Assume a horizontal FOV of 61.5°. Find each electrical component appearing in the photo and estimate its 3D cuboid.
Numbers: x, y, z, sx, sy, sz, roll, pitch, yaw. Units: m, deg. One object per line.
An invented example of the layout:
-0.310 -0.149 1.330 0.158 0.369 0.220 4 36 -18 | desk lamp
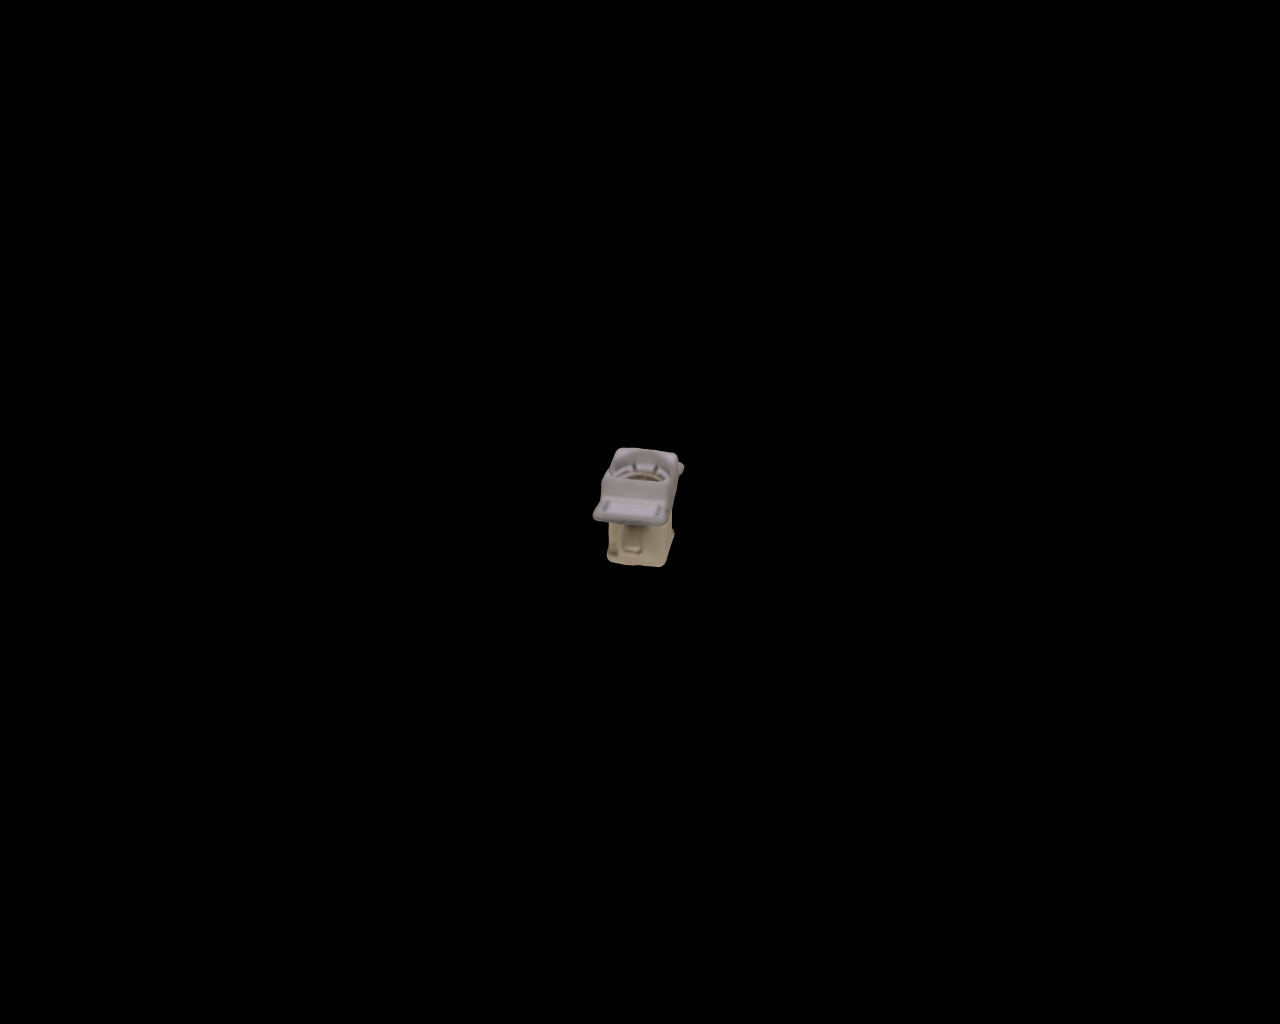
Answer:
0.001 -0.003 0.650 0.042 0.063 0.081 5 29 10 | electrical component
